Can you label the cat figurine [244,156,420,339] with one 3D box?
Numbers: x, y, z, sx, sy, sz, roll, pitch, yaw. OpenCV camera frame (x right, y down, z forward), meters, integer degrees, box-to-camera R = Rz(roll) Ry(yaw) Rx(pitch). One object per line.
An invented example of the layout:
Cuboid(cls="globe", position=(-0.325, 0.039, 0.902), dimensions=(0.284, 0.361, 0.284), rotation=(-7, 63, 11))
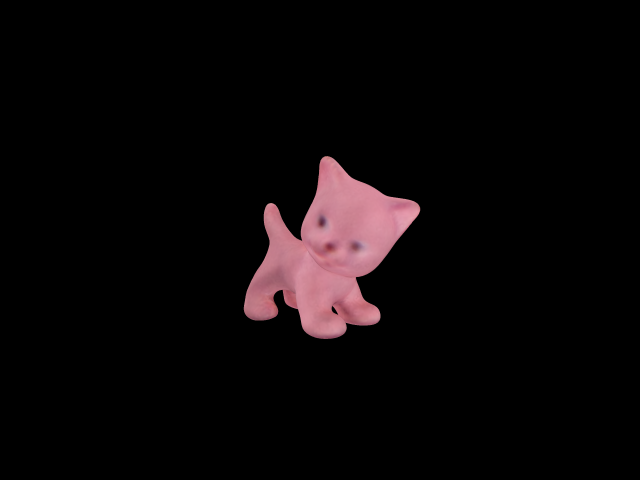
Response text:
Cuboid(cls="cat figurine", position=(0.004, 0.001, 0.400), dimensions=(0.127, 0.118, 0.067), rotation=(6, 9, 43))
